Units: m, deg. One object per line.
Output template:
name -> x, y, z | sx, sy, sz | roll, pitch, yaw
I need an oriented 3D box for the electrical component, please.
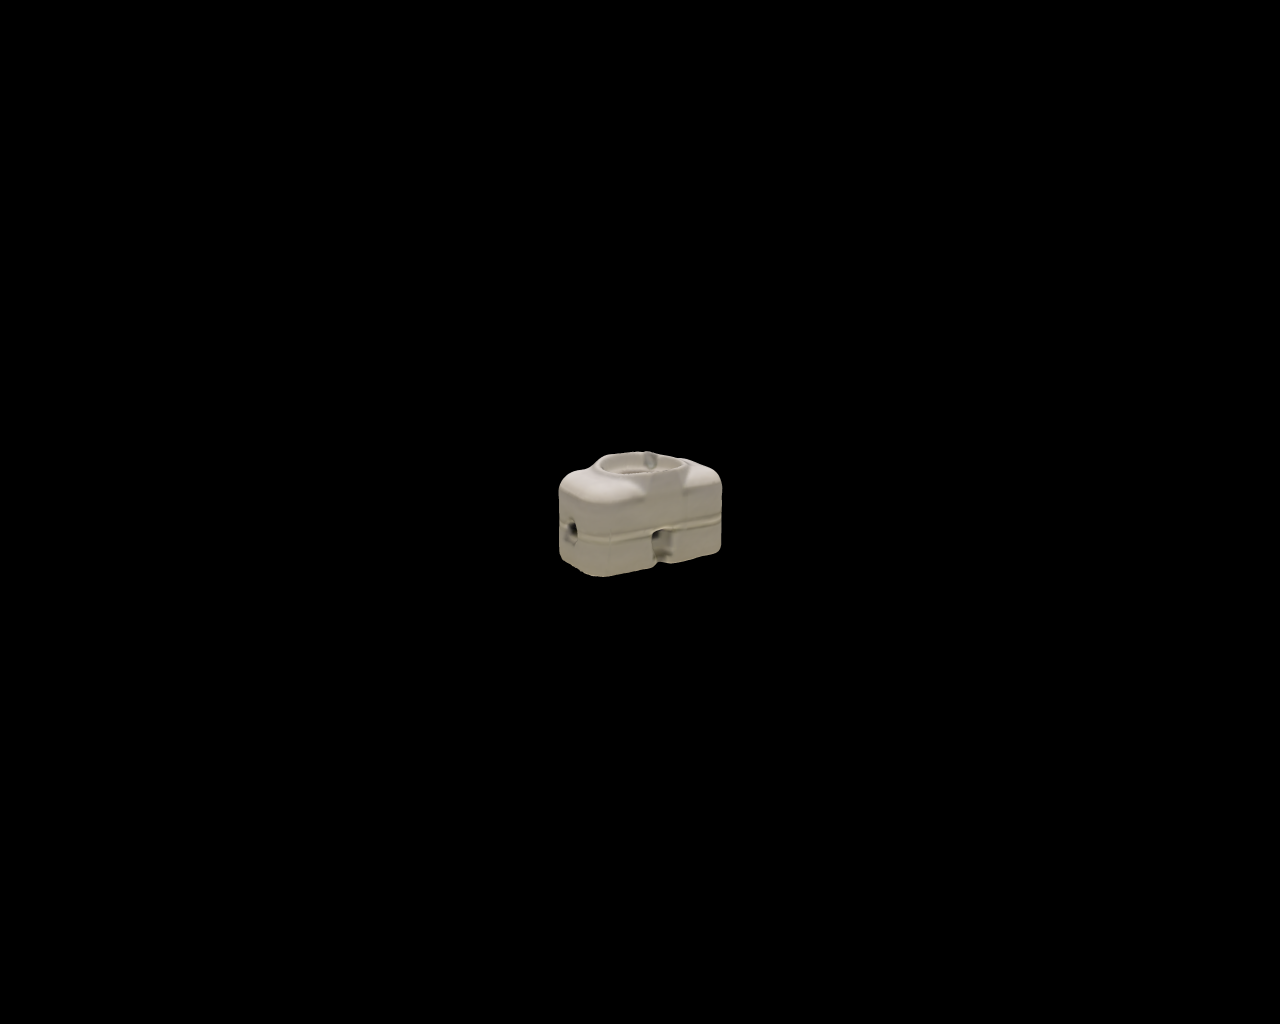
electrical component -> 0.001, -0.003, 0.650 | 0.095, 0.059, 0.054 | -9, 19, -29
